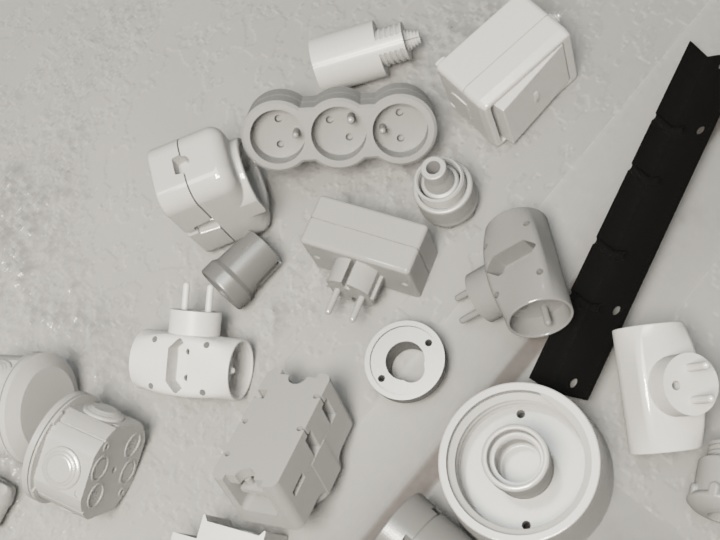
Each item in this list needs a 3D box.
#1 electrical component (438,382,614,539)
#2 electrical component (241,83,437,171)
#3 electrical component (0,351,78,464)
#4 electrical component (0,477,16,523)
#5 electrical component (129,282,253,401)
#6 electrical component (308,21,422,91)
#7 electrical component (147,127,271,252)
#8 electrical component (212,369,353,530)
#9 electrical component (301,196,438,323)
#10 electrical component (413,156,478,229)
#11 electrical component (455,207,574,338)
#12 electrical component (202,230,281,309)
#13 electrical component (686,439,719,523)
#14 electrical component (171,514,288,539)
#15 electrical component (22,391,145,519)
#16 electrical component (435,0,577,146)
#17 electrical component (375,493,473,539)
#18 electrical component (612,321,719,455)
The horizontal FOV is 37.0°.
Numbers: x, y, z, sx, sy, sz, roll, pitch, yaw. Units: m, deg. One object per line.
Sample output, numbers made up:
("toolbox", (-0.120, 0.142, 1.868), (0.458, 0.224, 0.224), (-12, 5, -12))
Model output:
("electrical component", (0.100, 0.121, 0.665), (0.108, 0.060, 0.108), (-6, 68, 15))
("electrical component", (-0.014, -0.109, 0.789), (0.138, 0.073, 0.052), (-3, 112, 2))
("electrical component", (-0.243, 0.098, 0.767), (0.051, 0.080, 0.080), (1, 70, 23))
("electrical component", (-0.275, 0.177, 0.771), (0.035, 0.035, 0.061), (22, 80, 23))
("electrical component", (-0.118, 0.049, 0.761), (0.077, 0.043, 0.079), (5, 90, 18))
("electrical component", (0.006, -0.164, 0.811), (0.081, 0.043, 0.043), (-14, 67, 11))
("electrical component", (-0.104, -0.058, 0.775), (0.059, 0.095, 0.053), (-21, 66, 8))
("electrical component", (-0.047, 0.118, 0.701), (0.050, 0.055, 0.089), (3, 46, 29))
("electrical component", (0.000, 0.000, 0.750), (0.083, 0.047, 0.075), (17, 72, 20))
("electrical component", (0.057, -0.058, 0.745), (0.043, 0.062, 0.043), (-6, 68, 15))
("electrical component", (0.097, 0.009, 0.715), (0.079, 0.043, 0.077), (-31, 47, 27))
("electrical component", (-0.085, -0.001, 0.780), (0.040, 0.040, 0.046), (40, 80, 25))
("electrical component", (0.223, 0.118, 0.639), (0.048, 0.048, 0.062), (10, 67, 20))
("electrical component", (-0.083, 0.198, 0.702), (0.081, 0.042, 0.063), (10, 77, 20))
("electrical component", (-0.190, 0.128, 0.740), (0.051, 0.080, 0.080), (20, 77, 17))
("electrical component", (0.112, -0.143, 0.761), (0.096, 0.061, 0.061), (-42, 64, -2))
("electrical component", (0.039, 0.175, 0.667), (0.047, 0.055, 0.055), (35, 83, 21))
("electrical component", (0.187, 0.069, 0.642), (0.044, 0.079, 0.077), (-4, 81, -17))
